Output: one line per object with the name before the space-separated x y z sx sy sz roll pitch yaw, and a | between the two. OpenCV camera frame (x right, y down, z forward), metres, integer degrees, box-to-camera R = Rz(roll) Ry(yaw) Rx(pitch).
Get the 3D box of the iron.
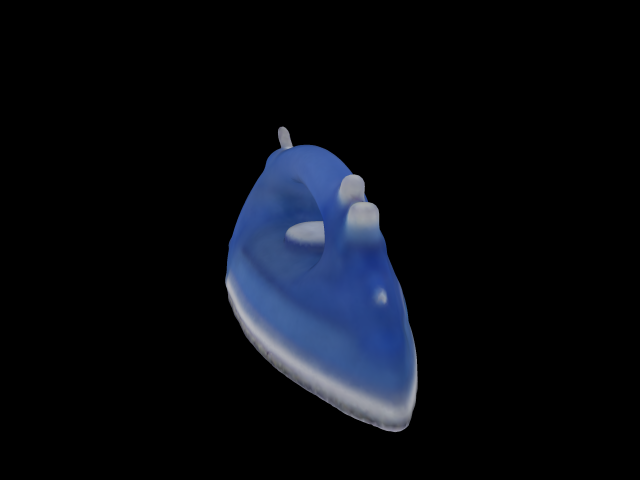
iron | 0.004 0.001 0.400 0.119 0.141 0.257 -6 17 -18
